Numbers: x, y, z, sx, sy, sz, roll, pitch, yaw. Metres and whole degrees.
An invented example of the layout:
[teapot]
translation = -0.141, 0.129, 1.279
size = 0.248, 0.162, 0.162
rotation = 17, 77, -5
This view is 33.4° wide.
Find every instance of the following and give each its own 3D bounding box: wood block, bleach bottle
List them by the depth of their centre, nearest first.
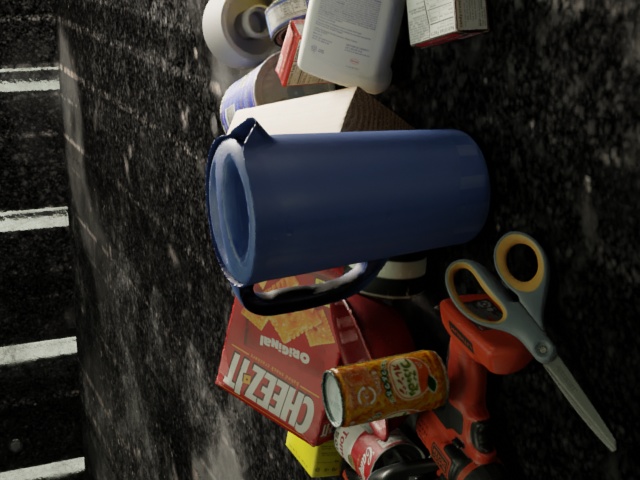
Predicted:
[bleach bottle]
translation = 0.052, -0.276, 1.046
size = 0.068, 0.102, 0.251
rotation = -63, -9, -59
[wood block]
translation = -0.011, -0.090, 1.129
size = 0.207, 0.090, 0.090
rotation = -2, 64, 51

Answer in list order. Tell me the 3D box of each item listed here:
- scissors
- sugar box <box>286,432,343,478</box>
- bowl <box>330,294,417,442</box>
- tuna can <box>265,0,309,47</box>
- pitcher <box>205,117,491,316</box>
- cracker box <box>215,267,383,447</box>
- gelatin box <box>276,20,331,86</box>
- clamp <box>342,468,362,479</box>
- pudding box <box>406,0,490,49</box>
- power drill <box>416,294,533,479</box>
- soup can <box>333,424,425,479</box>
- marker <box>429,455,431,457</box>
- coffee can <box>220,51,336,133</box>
[scissors]
translation = 0.191, 0.071, 0.875
size = 0.202, 0.016, 0.096
rotation = 40, 95, 25
[sugar box]
translation = 0.004, 0.191, 1.308
size = 0.093, 0.048, 0.176
rotation = -146, 59, -62
[bowl]
translation = 0.062, 0.119, 1.076
size = 0.162, 0.055, 0.162
rotation = 163, 90, -81
[tuna can]
translation = -0.017, -0.249, 1.209
size = 0.086, 0.086, 0.034
rotation = 144, 115, -65
[pitcher]
translation = 0.025, -0.028, 0.965
size = 0.149, 0.242, 0.145
rotation = 131, 128, -61
[cracker box]
translation = -0.025, 0.103, 1.225
size = 0.164, 0.071, 0.214
rotation = 27, 112, 32
[gelatin box]
translation = 0.002, -0.207, 1.170
size = 0.073, 0.089, 0.030
rotation = 111, 145, -49
[clamp]
translation = 0.073, 0.323, 1.206
size = 0.210, 0.036, 0.164
rotation = -118, 21, -48
[pudding box]
translation = 0.112, -0.236, 0.965
size = 0.090, 0.039, 0.113
rotation = -176, 78, -67
[power drill]
translation = 0.147, 0.158, 0.966
size = 0.185, 0.057, 0.188
rotation = -131, 40, -54
[soup can]
translation = 0.064, 0.233, 1.175
size = 0.102, 0.068, 0.068
rotation = -145, 52, -62
[marker]
translation = 0.117, 0.279, 1.123
size = 0.020, 0.020, 0.121
rotation = -133, 42, -55
[coffee can]
translation = -0.053, -0.165, 1.297
size = 0.140, 0.102, 0.103
rotation = 168, 95, -68
